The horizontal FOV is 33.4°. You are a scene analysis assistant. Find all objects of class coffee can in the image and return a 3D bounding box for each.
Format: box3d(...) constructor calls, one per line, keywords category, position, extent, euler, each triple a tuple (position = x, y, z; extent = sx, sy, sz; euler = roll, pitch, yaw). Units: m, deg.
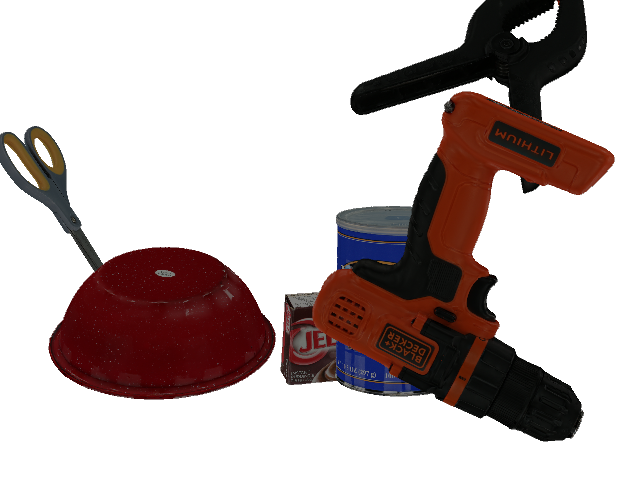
box3d(category="coffee can", position=(0.064, 0.048, 0.897), extent=(0.103, 0.140, 0.103), euler=(0, 11, 0))

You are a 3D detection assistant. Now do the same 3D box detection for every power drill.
box3d(category="power drill", position=(0.107, 0.015, 0.666), extent=(0.184, 0.188, 0.057), euler=(26, 12, 7))

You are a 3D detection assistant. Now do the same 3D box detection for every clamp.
box3d(category="clamp", position=(0.149, -0.131, 0.821), extent=(0.165, 0.209, 0.036), euler=(36, -22, 28))

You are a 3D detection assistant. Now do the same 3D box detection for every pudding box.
box3d(category="pudding box", position=(0.018, 0.098, 1.101), extent=(0.113, 0.090, 0.039), euler=(-4, 27, -17))

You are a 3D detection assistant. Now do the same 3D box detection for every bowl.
box3d(category="bowl", position=(-0.112, 0.048, 0.758), extent=(0.162, 0.055, 0.162), euler=(2, 24, -1))

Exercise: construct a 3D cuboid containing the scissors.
box3d(category="scissors", position=(-0.250, -0.034, 1.068), extent=(0.016, 0.201, 0.096), euler=(-26, 27, 22))
